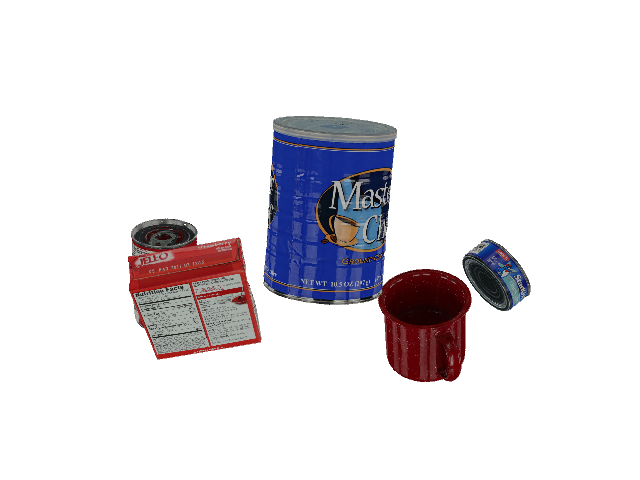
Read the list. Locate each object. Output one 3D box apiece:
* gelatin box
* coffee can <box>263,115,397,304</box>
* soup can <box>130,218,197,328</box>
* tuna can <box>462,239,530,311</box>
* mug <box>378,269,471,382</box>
[{"bbox_3d":[-0.081,0.039,0.699,0.073,0.030,0.089,-10,-38,-1],"label":"gelatin box"},{"bbox_3d":[0.007,-0.028,0.895,0.103,0.140,0.103,4,14,-1],"label":"coffee can"},{"bbox_3d":[-0.163,0.037,1.118,0.068,0.102,0.068,2,25,-1],"label":"soup can"},{"bbox_3d":[0.211,0.043,1.286,0.033,0.086,0.086,-37,11,-15],"label":"tuna can"},{"bbox_3d":[0.111,0.095,1.077,0.093,0.081,0.117,-18,38,-16],"label":"mug"}]
